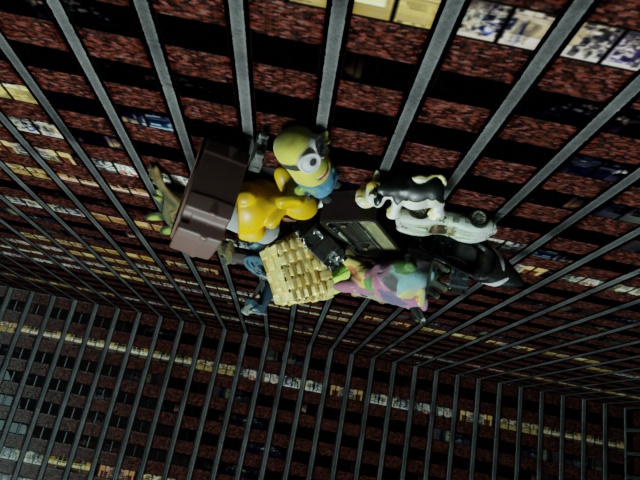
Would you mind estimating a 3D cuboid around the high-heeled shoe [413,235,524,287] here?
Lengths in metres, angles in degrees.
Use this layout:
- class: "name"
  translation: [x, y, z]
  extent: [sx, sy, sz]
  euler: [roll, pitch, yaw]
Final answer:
- class: "high-heeled shoe"
  translation: [0.320, 0.037, 1.150]
  extent: [0.249, 0.086, 0.145]
  euler: [24, -175, 18]

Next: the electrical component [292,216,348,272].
- class: "electrical component"
  translation: [-0.002, -0.004, 1.195]
  extent: [0.114, 0.058, 0.134]
  euler: [47, -174, -24]

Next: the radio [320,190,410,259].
- class: "radio"
  translation: [0.099, -0.028, 1.144]
  extent: [0.131, 0.073, 0.229]
  euler: [1, 158, 26]

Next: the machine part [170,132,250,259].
- class: "machine part"
  translation: [-0.205, -0.078, 0.979]
  extent: [0.087, 0.201, 0.201]
  euler: [20, 159, -17]

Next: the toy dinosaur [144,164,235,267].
- class: "toy dinosaur"
  translation: [-0.293, -0.034, 1.307]
  extent: [0.199, 0.105, 0.470]
  euler: [10, 152, 27]

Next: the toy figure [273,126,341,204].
- class: "toy figure"
  translation: [-0.020, -0.126, 0.931]
  extent: [0.089, 0.082, 0.180]
  euler: [3, 161, 16]

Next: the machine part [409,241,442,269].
- class: "machine part"
  translation: [0.247, 0.033, 1.283]
  extent: [0.084, 0.039, 0.138]
  euler: [0, 158, 39]

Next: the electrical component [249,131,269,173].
- class: "electrical component"
  translation: [-0.107, -0.149, 0.935]
  extent: [0.021, 0.063, 0.094]
  euler: [15, 162, -12]

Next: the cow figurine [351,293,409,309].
- class: "cow figurine"
  translation: [0.201, 0.148, 1.572]
  extent: [0.195, 0.085, 0.127]
  euler: [18, 165, -18]

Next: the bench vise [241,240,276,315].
- class: "bench vise"
  translation: [-0.126, 0.104, 1.416]
  extent: [0.129, 0.240, 0.223]
  euler: [-2, 141, 42]

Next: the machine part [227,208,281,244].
- class: "machine part"
  translation: [-0.170, -0.049, 1.208]
  extent: [0.079, 0.079, 0.243]
  euler: [-4, 159, 36]

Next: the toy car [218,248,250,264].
- class: "toy car"
  translation: [-0.200, 0.055, 1.565]
  extent: [0.202, 0.053, 0.089]
  euler: [10, 166, 15]

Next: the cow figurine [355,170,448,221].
- class: "cow figurine"
  translation: [0.143, -0.087, 0.968]
  extent: [0.167, 0.068, 0.098]
  euler: [3, 154, 12]

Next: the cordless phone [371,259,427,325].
- class: "cordless phone"
  translation: [0.209, 0.120, 1.326]
  extent: [0.089, 0.184, 0.146]
  euler: [-26, 154, 2]

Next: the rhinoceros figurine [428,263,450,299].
- class: "rhinoceros figurine"
  translation: [0.273, 0.111, 1.439]
  extent: [0.112, 0.073, 0.190]
  euler: [13, 160, -8]

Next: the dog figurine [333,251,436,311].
- class: "dog figurine"
  translation: [0.135, 0.080, 1.173]
  extent: [0.219, 0.108, 0.191]
  euler: [8, 163, 18]

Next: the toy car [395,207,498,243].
- class: "toy car"
  translation: [0.252, -0.032, 1.078]
  extent: [0.202, 0.056, 0.073]
  euler: [9, 160, 7]

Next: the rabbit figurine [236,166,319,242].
- class: "rabbit figurine"
  translation: [-0.084, -0.081, 1.085]
  extent: [0.173, 0.122, 0.162]
  euler: [1, 153, -13]

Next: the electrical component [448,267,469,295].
- class: "electrical component"
  translation: [0.346, 0.085, 1.331]
  extent: [0.048, 0.075, 0.119]
  euler: [7, 157, 12]
